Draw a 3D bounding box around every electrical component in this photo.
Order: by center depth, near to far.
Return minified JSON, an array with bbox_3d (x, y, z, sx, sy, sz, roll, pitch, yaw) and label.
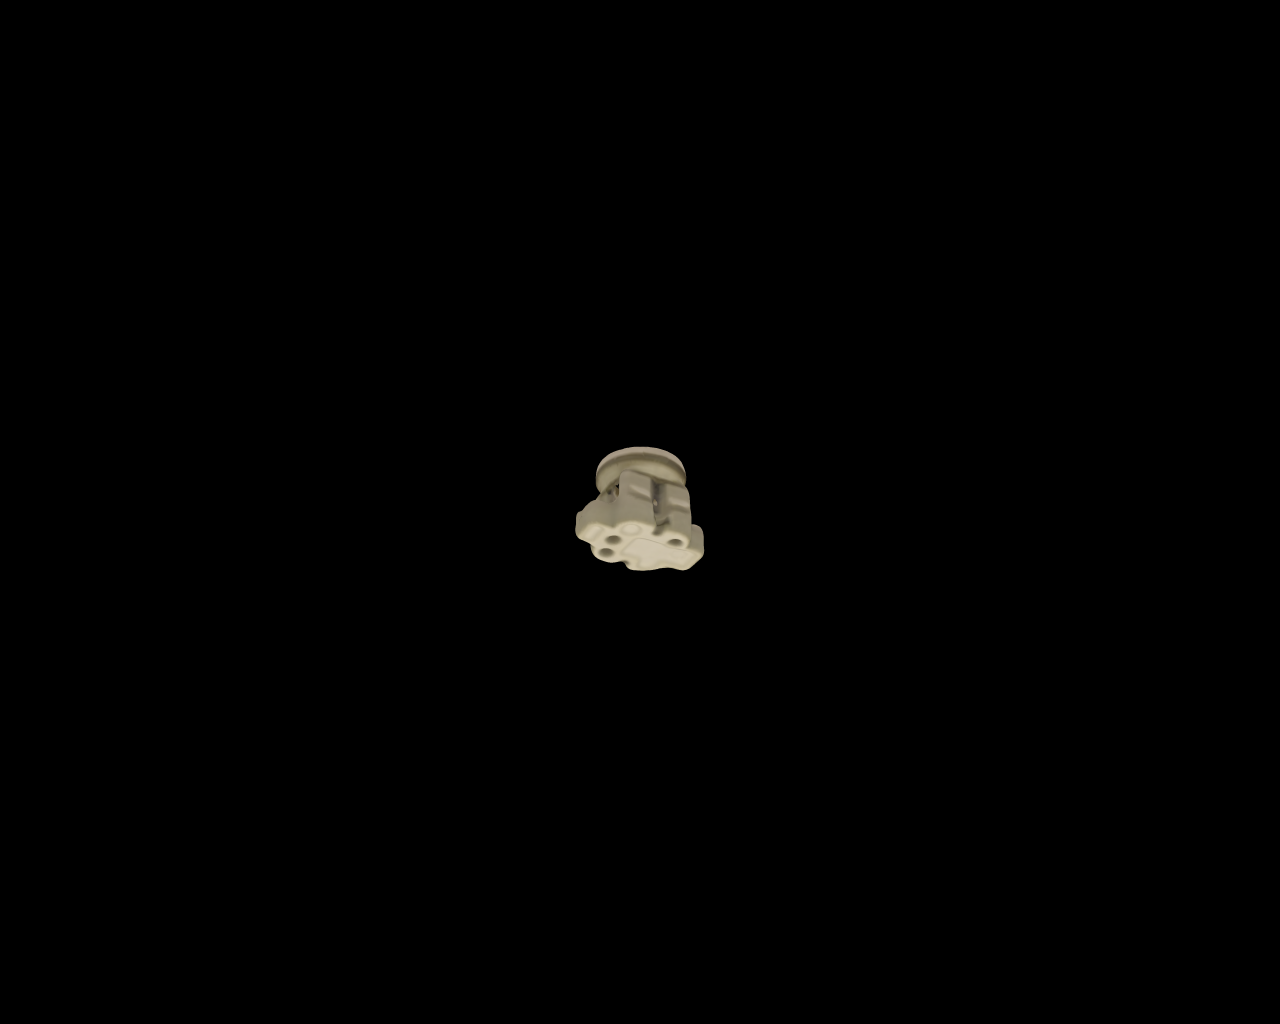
[{"bbox_3d":[0.001,-0.003,0.650,0.078,0.057,0.058,17,-36,-24],"label":"electrical component"}]
